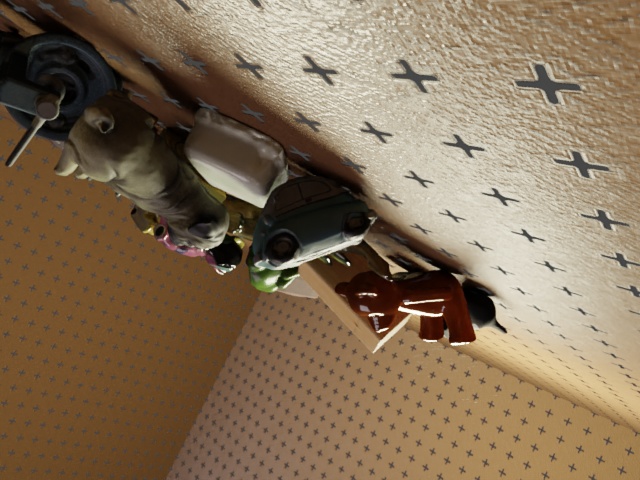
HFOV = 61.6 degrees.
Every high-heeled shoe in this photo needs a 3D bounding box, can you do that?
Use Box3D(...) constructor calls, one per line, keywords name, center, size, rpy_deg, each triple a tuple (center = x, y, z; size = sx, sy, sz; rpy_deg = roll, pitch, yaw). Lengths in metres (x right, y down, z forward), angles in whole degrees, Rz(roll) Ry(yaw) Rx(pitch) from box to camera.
Box3D(name="high-heeled shoe", center=(0.231, 0.121, 0.985), size=(0.145, 0.086, 0.249), rpy_deg=(34, 166, -26))

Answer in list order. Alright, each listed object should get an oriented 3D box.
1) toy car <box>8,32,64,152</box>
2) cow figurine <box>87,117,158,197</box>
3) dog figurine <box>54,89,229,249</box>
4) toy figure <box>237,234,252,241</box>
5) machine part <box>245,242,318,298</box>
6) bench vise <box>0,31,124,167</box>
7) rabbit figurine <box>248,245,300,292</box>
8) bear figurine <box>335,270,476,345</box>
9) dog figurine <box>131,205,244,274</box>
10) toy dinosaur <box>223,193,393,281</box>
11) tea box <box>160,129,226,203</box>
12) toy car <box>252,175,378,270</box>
Box3D(name="toy car", center=(-0.395, -0.195, 0.769), size=(0.089, 0.053, 0.201), rpy_deg=(29, 146, 35))
Box3D(name="cow figurine", center=(-0.326, -0.144, 0.878), size=(0.085, 0.127, 0.195), rpy_deg=(32, 169, -15))
Box3D(name="dog figurine", center=(-0.182, -0.069, 0.619), size=(0.190, 0.121, 0.172), rpy_deg=(36, 177, -7))
Box3D(name="toy figure", center=(-0.146, -0.039, 1.141), size=(0.089, 0.082, 0.180), rpy_deg=(49, 168, -2))
Box3D(name="machine part", center=(-0.086, 0.074, 1.451), size=(0.201, 0.087, 0.201), rpy_deg=(16, -165, -31))
Box3D(name="bench vise", center=(-0.320, -0.176, 0.580), size=(0.223, 0.128, 0.241), rpy_deg=(22, -166, -34))
Box3D(name="rabbit figurine", center=(-0.058, 0.041, 1.112), size=(0.170, 0.121, 0.159), rpy_deg=(1, 167, 0))
Box3D(name="bear figurine", center=(0.129, 0.107, 0.836), size=(0.196, 0.132, 0.120), rpy_deg=(-6, 177, -27))
Box3D(name="dog figurine", center=(-0.256, -0.013, 1.107), size=(0.192, 0.108, 0.219), rpy_deg=(27, 170, 41))
Box3D(name="toy dinosaur", center=(-0.066, -0.030, 0.869), size=(0.472, 0.105, 0.198), rpy_deg=(26, 177, 36))
Box3D(name="tea box", center=(-0.209, -0.096, 0.815), size=(0.098, 0.068, 0.170), rpy_deg=(30, -166, -31))
Box3D(name="toy car", center=(-0.016, -0.027, 0.662), size=(0.109, 0.162, 0.103), rpy_deg=(32, -143, -84))
